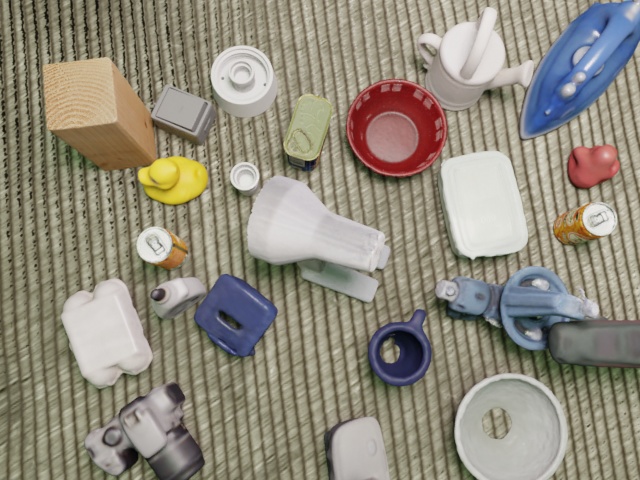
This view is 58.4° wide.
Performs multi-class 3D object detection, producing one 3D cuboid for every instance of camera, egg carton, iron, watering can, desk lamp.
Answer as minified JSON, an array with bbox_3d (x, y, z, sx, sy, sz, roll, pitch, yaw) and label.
[{"bbox_3d":[-0.243,0.298,0.825,0.143,0.101,0.137,-36,85,-6],"label":"camera"},{"bbox_3d":[-0.319,0.140,0.860,0.107,0.069,0.150,-24,84,-5],"label":"egg carton"},{"bbox_3d":[0.420,-0.276,0.906,0.118,0.141,0.258,38,83,4],"label":"iron"},{"bbox_3d":[0.236,-0.279,0.874,0.173,0.194,0.101,0,82,-2],"label":"watering can"},{"bbox_3d":[0.008,0.003,0.817,0.203,0.213,0.118,20,82,1],"label":"desk lamp"}]

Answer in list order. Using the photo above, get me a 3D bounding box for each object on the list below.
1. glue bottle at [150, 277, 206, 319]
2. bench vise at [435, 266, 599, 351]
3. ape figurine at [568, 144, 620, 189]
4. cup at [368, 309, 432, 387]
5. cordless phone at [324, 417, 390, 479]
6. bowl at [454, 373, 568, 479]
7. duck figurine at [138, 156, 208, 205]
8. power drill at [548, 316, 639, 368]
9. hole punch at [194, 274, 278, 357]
[{"bbox_3d":[-0.213,0.080,0.819,0.078,0.173,0.037,-34,84,-6],"label":"glue bottle"},{"bbox_3d":[0.277,0.100,0.810,0.207,0.219,0.121,-6,82,-3],"label":"bench vise"},{"bbox_3d":[0.440,-0.124,0.911,0.078,0.092,0.076,42,83,4],"label":"ape figurine"},{"bbox_3d":[0.119,0.157,0.860,0.091,0.095,0.118,28,82,2],"label":"cup"},{"bbox_3d":[0.058,0.331,0.788,0.094,0.185,0.147,-11,83,-3],"label":"cordless phone"},{"bbox_3d":[0.275,0.282,0.858,0.167,0.074,0.167,0,82,-2],"label":"bowl"},{"bbox_3d":[-0.230,-0.099,0.887,0.104,0.086,0.077,-6,82,-3],"label":"duck figurine"},{"bbox_3d":[0.425,0.144,0.815,0.229,0.208,0.076,0,82,-2],"label":"power drill"},{"bbox_3d":[-0.125,0.116,0.859,0.108,0.091,0.101,36,83,3],"label":"hole punch"}]
